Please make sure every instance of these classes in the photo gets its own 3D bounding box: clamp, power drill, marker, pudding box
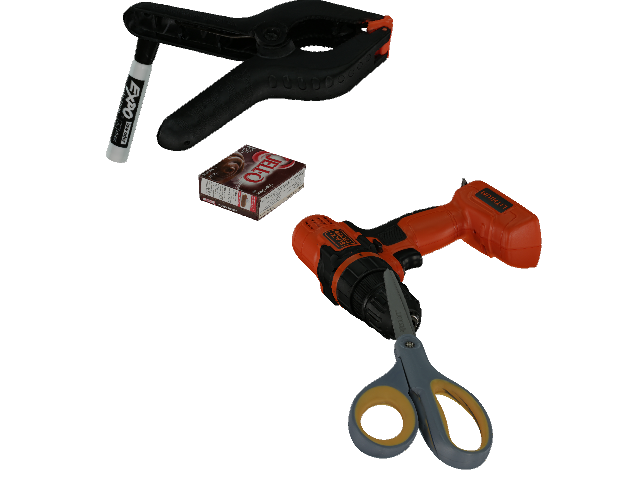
[{"bbox_3d":[-0.035,-0.108,0.667,0.171,0.120,0.039,-6,-30,-6],"label":"clamp"},{"bbox_3d":[0.089,0.012,0.901,0.187,0.057,0.185,-14,30,-21],"label":"power drill"},{"bbox_3d":[-0.159,-0.123,0.909,0.020,0.121,0.020,17,25,-9],"label":"marker"},{"bbox_3d":[-0.083,-0.073,1.316,0.090,0.039,0.113,19,35,23],"label":"pudding box"}]

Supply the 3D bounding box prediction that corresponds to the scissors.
[{"bbox_3d":[0.044,0.080,0.704,0.096,0.016,0.202,-7,34,-20],"label":"scissors"}]
